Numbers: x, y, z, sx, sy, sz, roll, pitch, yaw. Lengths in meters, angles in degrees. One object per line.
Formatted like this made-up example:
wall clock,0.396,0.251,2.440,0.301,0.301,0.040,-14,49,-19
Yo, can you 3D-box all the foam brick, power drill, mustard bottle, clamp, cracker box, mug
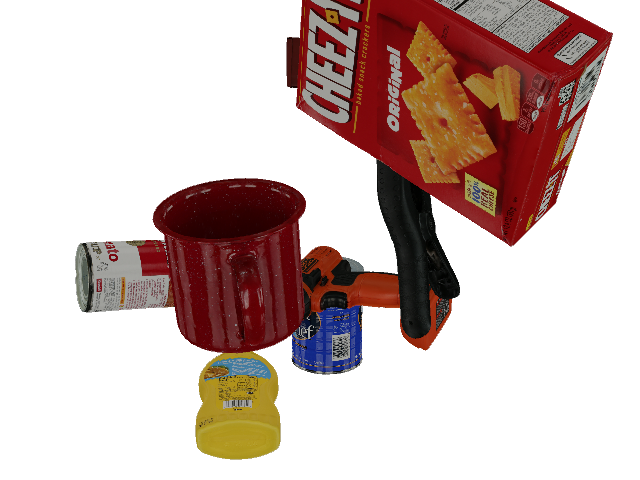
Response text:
foam brick,0.005,-0.181,1.095,0.078,0.051,0.053,2,11,-6
power drill,0.035,0.066,1.138,0.188,0.057,0.184,9,29,22
mustard bottle,-0.098,0.181,1.277,0.096,0.058,0.191,-3,27,-3
clamp,0.079,-0.002,0.923,0.039,0.171,0.120,-15,18,20
cracker box,0.082,-0.117,0.766,0.214,0.164,0.072,35,56,22
mug,-0.049,0.021,0.652,0.093,0.081,0.117,-10,27,-12

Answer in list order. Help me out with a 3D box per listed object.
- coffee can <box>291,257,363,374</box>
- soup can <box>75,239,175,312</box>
coffee can,0.009,0.104,1.511,0.103,0.140,0.103,0,19,0
soup can,-0.179,0.034,1.026,0.102,0.068,0.069,-2,1,-24
